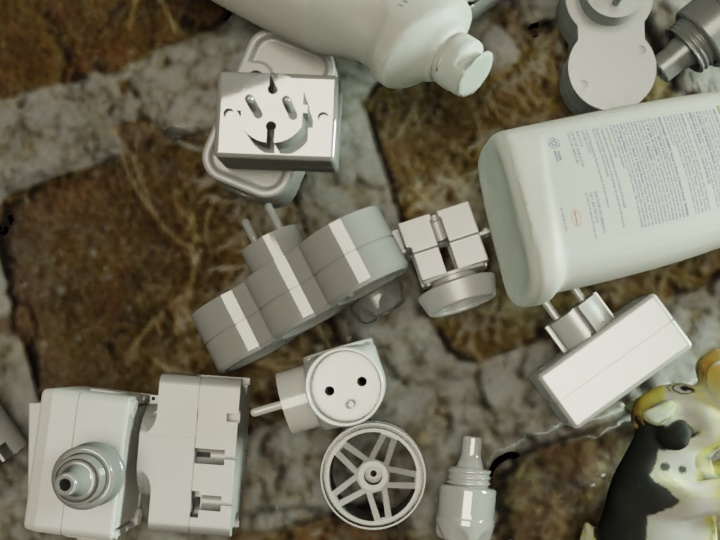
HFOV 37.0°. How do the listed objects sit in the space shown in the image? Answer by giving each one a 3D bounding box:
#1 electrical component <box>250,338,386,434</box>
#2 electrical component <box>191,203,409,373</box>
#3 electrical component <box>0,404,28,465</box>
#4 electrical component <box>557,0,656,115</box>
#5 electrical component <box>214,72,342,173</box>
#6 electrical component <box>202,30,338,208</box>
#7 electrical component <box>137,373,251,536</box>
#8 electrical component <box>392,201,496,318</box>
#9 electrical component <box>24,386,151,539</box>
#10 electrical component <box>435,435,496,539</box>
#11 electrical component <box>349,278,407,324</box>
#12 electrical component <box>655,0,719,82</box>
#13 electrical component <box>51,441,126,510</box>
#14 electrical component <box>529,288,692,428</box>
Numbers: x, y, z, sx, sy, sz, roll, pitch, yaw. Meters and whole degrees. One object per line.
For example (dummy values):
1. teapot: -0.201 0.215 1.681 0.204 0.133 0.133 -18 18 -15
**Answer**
1. electrical component: -0.024 0.071 0.623 0.079 0.077 0.044 -16 85 1
2. electrical component: -0.044 -0.002 0.622 0.138 0.052 0.073 -32 82 28
3. electrical component: -0.228 0.097 0.648 0.040 0.040 0.046 -37 91 -1
4. electrical component: 0.148 -0.162 0.638 0.052 0.073 0.138 -1 85 2
5. electrical component: -0.045 -0.082 0.575 0.066 0.076 0.047 2 85 2
6. electrical component: -0.052 -0.088 0.646 0.054 0.059 0.095 22 86 4
7. electrical component: -0.098 0.107 0.636 0.056 0.050 0.089 4 86 2
8. electrical component: 0.053 -0.004 0.643 0.066 0.048 0.055 -18 77 1
9. electrical component: -0.162 0.117 0.632 0.061 0.061 0.096 6 86 2
10. electrical component: 0.064 0.129 0.637 0.035 0.035 0.061 6 83 3
11. electrical component: 0.000 0.000 0.650 0.035 0.035 0.061 -32 83 -1
12. electrical component: 0.205 -0.139 0.650 0.062 0.048 0.048 -38 85 5
13. electrical component: -0.147 0.110 0.568 0.035 0.061 0.035 0 85 2
14. electrical component: 0.135 0.038 0.635 0.083 0.047 0.075 -35 85 -1
